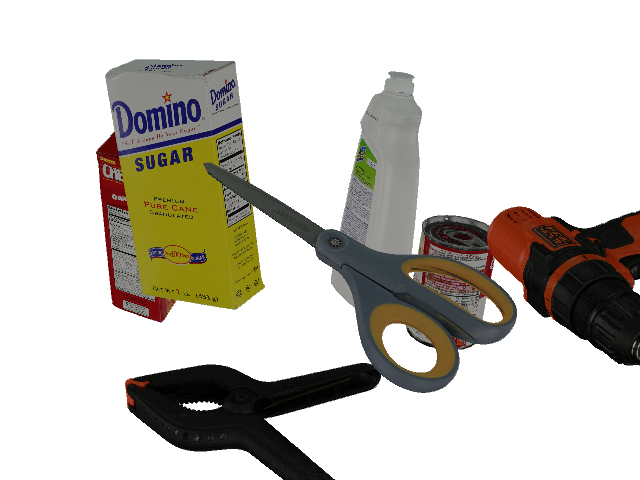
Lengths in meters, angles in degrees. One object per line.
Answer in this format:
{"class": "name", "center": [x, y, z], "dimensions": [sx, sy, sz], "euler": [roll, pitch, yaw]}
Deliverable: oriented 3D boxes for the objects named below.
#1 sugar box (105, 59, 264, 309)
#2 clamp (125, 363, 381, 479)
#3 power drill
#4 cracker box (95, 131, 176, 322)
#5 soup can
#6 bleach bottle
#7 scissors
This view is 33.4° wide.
{"class": "sugar box", "center": [-0.099, -0.042, 0.780], "dimensions": [0.093, 0.176, 0.048], "euler": [6, 26, 31]}
{"class": "clamp", "center": [-0.056, 0.137, 0.879], "dimensions": [0.210, 0.036, 0.164], "euler": [11, 31, 17]}
{"class": "power drill", "center": [0.232, 0.015, 0.734], "dimensions": [0.187, 0.057, 0.184], "euler": [-9, 28, -16]}
{"class": "cracker box", "center": [-0.166, -0.047, 1.136], "dimensions": [0.072, 0.214, 0.164], "euler": [16, 43, 13]}
{"class": "soup can", "center": [0.115, 0.038, 0.942], "dimensions": [0.068, 0.102, 0.068], "euler": [6, 24, -3]}
{"class": "bleach bottle", "center": [0.070, -0.054, 1.150], "dimensions": [0.068, 0.251, 0.103], "euler": [-1, 22, -26]}
{"class": "scissors", "center": [0.007, 0.020, 0.587], "dimensions": [0.202, 0.096, 0.016], "euler": [21, -40, 10]}
